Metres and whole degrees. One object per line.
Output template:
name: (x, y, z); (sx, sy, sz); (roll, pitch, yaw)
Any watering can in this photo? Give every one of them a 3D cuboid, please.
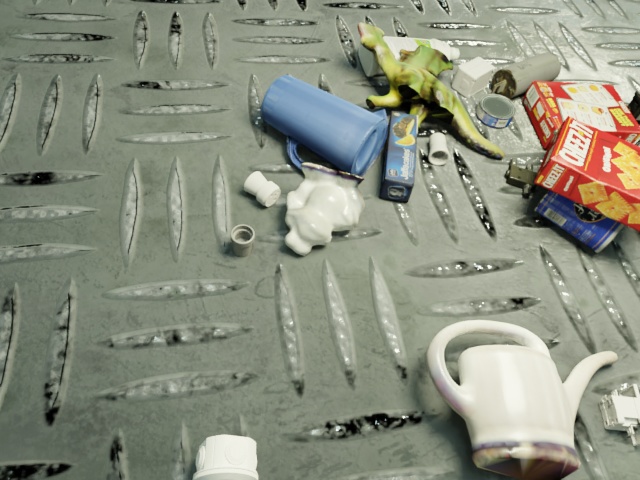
watering can: (0.319, 0.230, 0.753); (0.347, 0.102, 0.230); (11, 53, -13)

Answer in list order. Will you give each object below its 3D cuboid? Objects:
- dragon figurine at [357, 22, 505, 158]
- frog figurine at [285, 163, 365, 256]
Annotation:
dragon figurine: (0.249, -0.352, 1.149); (0.409, 0.120, 0.248); (27, 58, -9)
frog figurine: (0.003, -0.046, 0.921); (0.137, 0.123, 0.160); (18, 89, -6)
